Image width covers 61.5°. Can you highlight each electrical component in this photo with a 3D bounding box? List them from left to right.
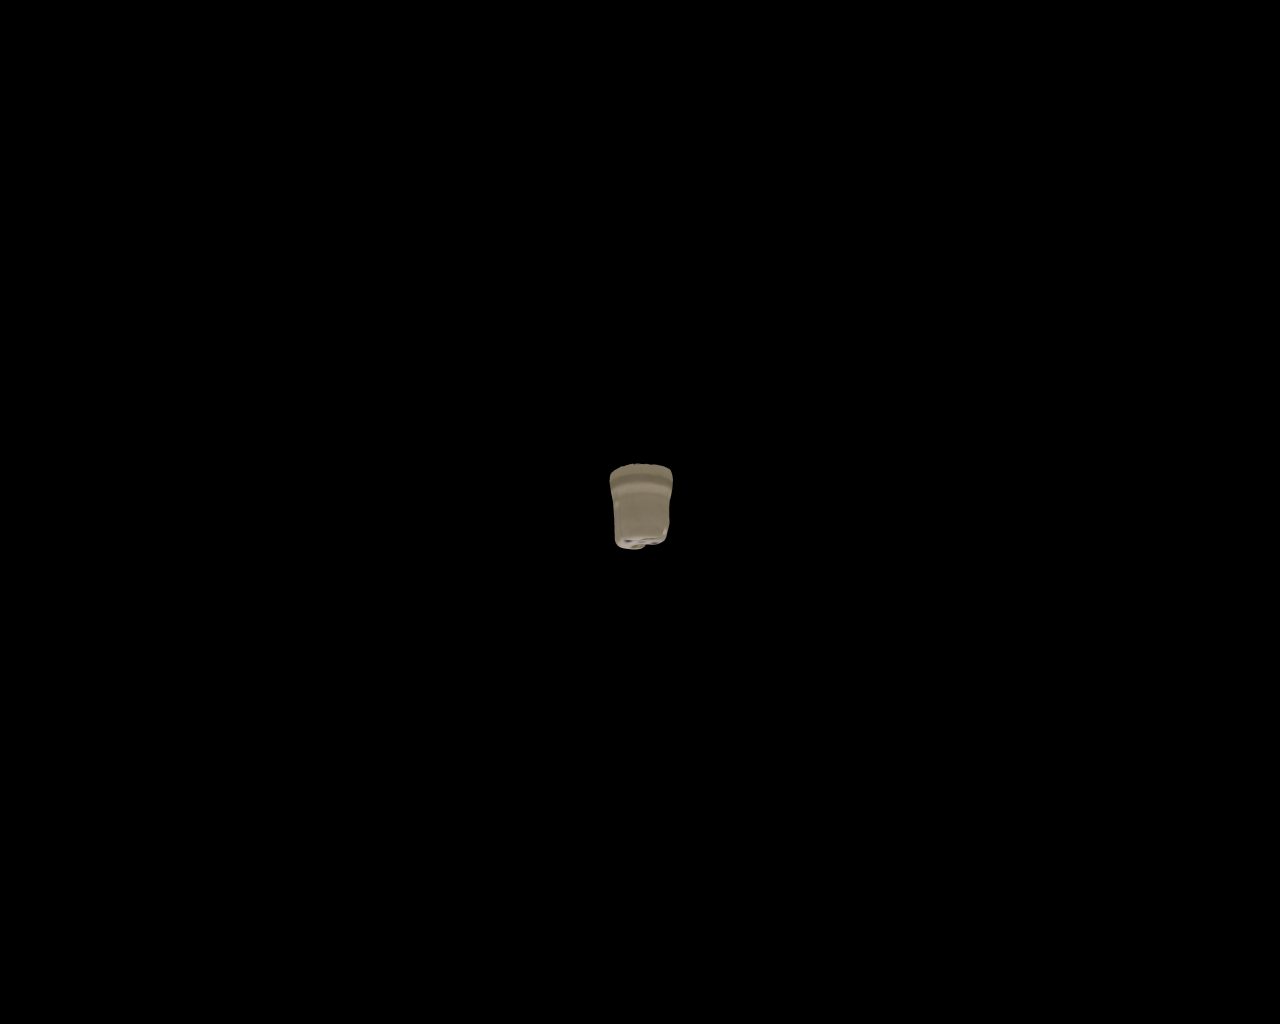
[{"bbox_3d":[0.001,-0.003,0.650,0.040,0.046,0.040,0,-18,0],"label":"electrical component"}]
